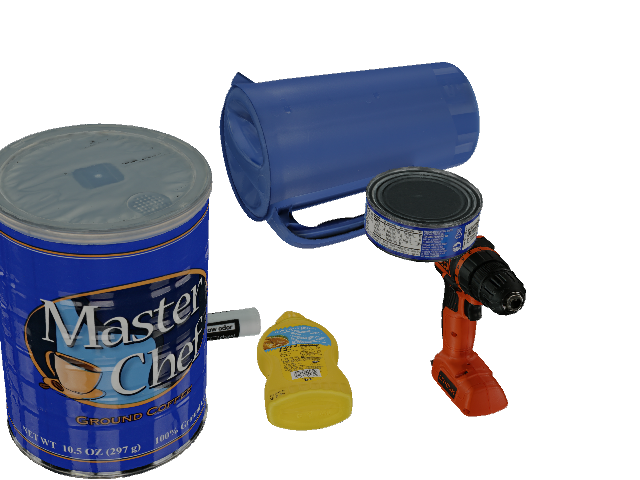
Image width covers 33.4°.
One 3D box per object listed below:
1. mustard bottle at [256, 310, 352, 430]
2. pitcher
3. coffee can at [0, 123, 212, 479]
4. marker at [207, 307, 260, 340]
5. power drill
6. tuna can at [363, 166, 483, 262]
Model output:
[{"bbox_3d":[-0.025,0.141,1.246,0.096,0.058,0.191,-6,30,-7],"label":"mustard bottle"},{"bbox_3d":[0.034,-0.096,1.051,0.242,0.149,0.145,-13,26,-21],"label":"pitcher"},{"bbox_3d":[-0.105,0.028,0.516,0.103,0.140,0.103,3,32,-2],"label":"coffee can"},{"bbox_3d":[-0.100,0.061,0.712,0.121,0.020,0.020,-6,2,-19],"label":"marker"},{"bbox_3d":[0.163,0.088,1.128,0.057,0.188,0.184,-9,25,-14],"label":"power drill"},{"bbox_3d":[0.075,-0.020,0.787,0.086,0.034,0.086,2,32,-2],"label":"tuna can"}]
